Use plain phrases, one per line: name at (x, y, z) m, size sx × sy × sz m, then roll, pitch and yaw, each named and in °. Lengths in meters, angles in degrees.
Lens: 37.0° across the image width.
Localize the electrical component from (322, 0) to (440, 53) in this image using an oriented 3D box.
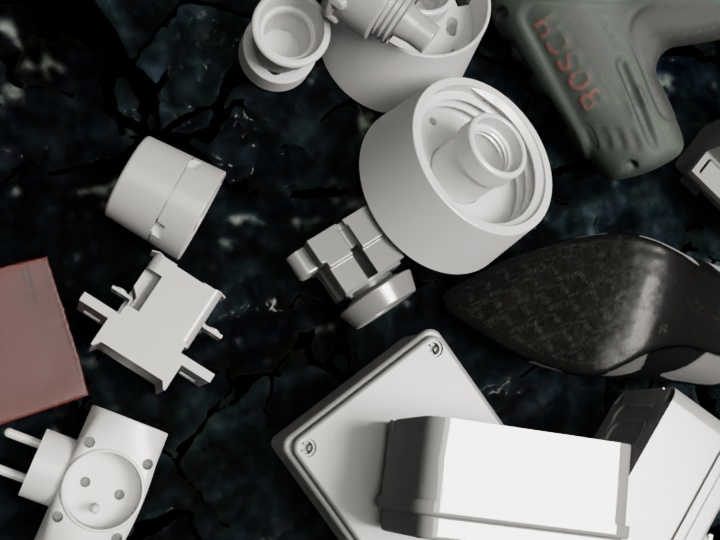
electrical component at (0.014, -0.143, 0.584) m, size 0.062 × 0.048 × 0.048 m, roll 36°, pitch 75°, yaw -3°

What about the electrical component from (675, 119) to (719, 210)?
electrical component at (0.267, -0.046, 0.688) m, size 0.121 × 0.063 × 0.078 m, roll 43°, pitch 75°, yaw -7°

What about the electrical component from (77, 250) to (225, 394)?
electrical component at (-0.111, 0.028, 0.587) m, size 0.081 × 0.042 × 0.063 m, roll 34°, pitch 72°, yaw -9°

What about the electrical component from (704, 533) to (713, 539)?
electrical component at (0.207, 0.198, 0.644) m, size 0.057 × 0.058 × 0.078 m, roll 14°, pitch 79°, yaw -10°

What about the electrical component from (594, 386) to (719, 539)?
electrical component at (0.166, 0.131, 0.631) m, size 0.057 × 0.078 × 0.113 m, roll 36°, pitch 76°, yaw -5°

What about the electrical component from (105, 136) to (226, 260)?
electrical component at (-0.107, -0.041, 0.590) m, size 0.047 × 0.055 × 0.055 m, roll 29°, pitch 77°, yaw -7°

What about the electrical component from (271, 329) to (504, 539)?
electrical component at (0.025, 0.107, 0.606) m, size 0.109 × 0.056 × 0.108 m, roll -36°, pitch 93°, yaw -16°

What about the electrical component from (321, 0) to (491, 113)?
electrical component at (0.027, -0.152, 0.648) m, size 0.099 × 0.064 × 0.099 m, roll 6°, pitch 68°, yaw -15°

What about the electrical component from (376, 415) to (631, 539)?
electrical component at (0.072, 0.111, 0.547) m, size 0.113 × 0.078 × 0.057 m, roll 10°, pitch 78°, yaw -14°

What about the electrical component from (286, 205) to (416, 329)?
electrical component at (0.000, 0.000, 0.619) m, size 0.066 × 0.048 × 0.055 m, roll -32°, pitch 85°, yaw -17°

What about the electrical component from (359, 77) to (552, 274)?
electrical component at (0.061, -0.058, 0.615) m, size 0.108 × 0.060 × 0.108 m, roll 15°, pitch 61°, yaw -29°

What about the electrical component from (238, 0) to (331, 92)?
electrical component at (-0.045, -0.130, 0.617) m, size 0.045 × 0.055 × 0.045 m, roll 2°, pitch 82°, yaw -15°

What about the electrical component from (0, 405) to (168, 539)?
electrical component at (-0.152, 0.108, 0.564) m, size 0.079 × 0.044 × 0.077 m, roll 24°, pitch 78°, yaw -11°
